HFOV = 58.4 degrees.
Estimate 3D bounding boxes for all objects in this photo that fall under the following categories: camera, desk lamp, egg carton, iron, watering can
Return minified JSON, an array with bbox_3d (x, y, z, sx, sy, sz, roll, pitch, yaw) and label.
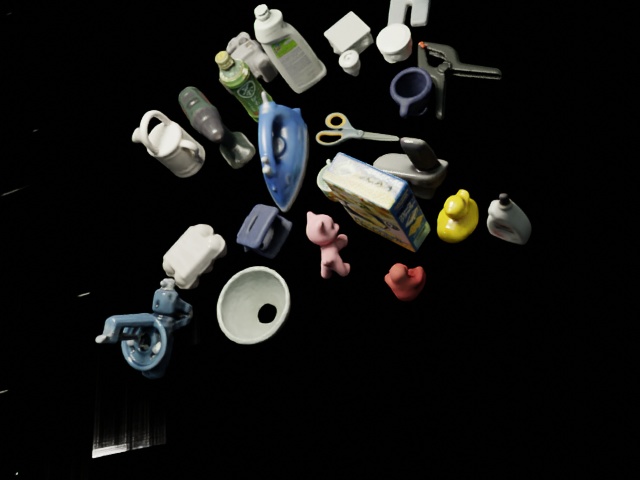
[{"bbox_3d":[-0.204,-0.451,1.478,0.137,0.101,0.143,-41,59,2],"label":"camera"},{"bbox_3d":[0.196,-0.643,1.328,0.117,0.214,0.203,0,68,23],"label":"desk lamp"},{"bbox_3d":[-0.289,0.038,1.322,0.107,0.070,0.150,38,86,31],"label":"egg carton"},{"bbox_3d":[-0.102,-0.205,1.306,0.118,0.142,0.258,-10,65,19],"label":"iron"},{"bbox_3d":[-0.381,-0.239,1.406,0.172,0.195,0.101,-11,65,18],"label":"watering can"}]

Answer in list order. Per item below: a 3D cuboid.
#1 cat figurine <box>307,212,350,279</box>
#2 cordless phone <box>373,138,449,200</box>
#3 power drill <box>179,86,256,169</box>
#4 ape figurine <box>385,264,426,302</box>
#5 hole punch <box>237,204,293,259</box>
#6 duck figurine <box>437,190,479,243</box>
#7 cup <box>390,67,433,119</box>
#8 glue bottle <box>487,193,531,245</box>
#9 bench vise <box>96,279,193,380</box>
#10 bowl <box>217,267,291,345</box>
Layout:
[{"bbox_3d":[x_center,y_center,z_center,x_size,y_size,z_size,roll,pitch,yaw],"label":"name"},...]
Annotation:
[{"bbox_3d":[0.011,0.004,1.183,0.067,0.118,0.128,-14,64,17],"label":"cat figurine"},{"bbox_3d":[0.171,-0.165,1.150,0.147,0.185,0.094,10,72,26],"label":"cordless phone"},{"bbox_3d":[-0.239,-0.258,1.347,0.075,0.209,0.229,-42,59,2],"label":"power drill"},{"bbox_3d":[0.160,0.074,1.106,0.077,0.092,0.076,6,71,25],"label":"ape figurine"},{"bbox_3d":[-0.134,-0.023,1.271,0.100,0.091,0.109,22,78,29],"label":"hole punch"},{"bbox_3d":[0.265,-0.050,1.120,0.077,0.086,0.105,26,80,30],"label":"duck figurine"},{"bbox_3d":[0.204,-0.301,1.247,0.091,0.095,0.118,8,72,26],"label":"cup"},{"bbox_3d":[0.337,-0.044,1.036,0.078,0.174,0.037,18,76,28],"label":"glue bottle"},{"bbox_3d":[-0.378,0.176,1.212,0.121,0.220,0.207,-8,65,19],"label":"bench vise"},{"bbox_3d":[-0.128,0.145,1.206,0.167,0.075,0.167,-9,65,19],"label":"bowl"}]
